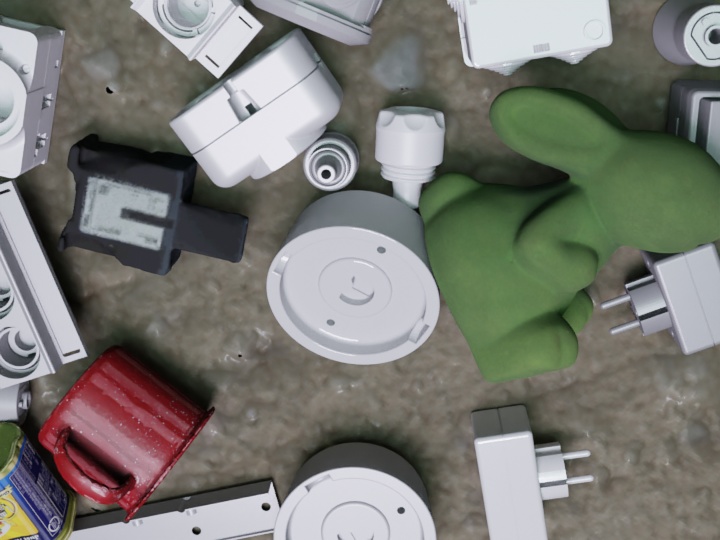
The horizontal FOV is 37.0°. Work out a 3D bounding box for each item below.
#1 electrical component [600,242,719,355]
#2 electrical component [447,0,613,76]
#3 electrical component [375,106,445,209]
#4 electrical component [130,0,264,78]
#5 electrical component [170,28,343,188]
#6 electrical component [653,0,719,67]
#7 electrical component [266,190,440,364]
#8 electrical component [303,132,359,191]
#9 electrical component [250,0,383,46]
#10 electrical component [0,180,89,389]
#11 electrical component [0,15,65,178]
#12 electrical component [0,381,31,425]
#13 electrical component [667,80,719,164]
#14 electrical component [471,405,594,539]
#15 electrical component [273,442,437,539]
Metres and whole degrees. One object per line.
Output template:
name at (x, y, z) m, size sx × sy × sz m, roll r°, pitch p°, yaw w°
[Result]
electrical component at (0.194, 0.019, 0.691) m, size 0.077 × 0.047 × 0.065 m, roll -21°, pitch 104°, yaw 9°
electrical component at (0.101, -0.170, 0.640) m, size 0.100 × 0.048 × 0.099 m, roll -9°, pitch 106°, yaw 5°
electrical component at (0.031, -0.070, 0.675) m, size 0.043 × 0.043 × 0.062 m, roll 3°, pitch 108°, yaw 2°
electrical component at (-0.100, -0.159, 0.645) m, size 0.081 × 0.063 × 0.042 m, roll 42°, pitch 103°, yaw -10°
electrical component at (-0.060, -0.096, 0.664) m, size 0.095 × 0.053 × 0.059 m, roll -32°, pitch 106°, yaw 14°
electrical component at (0.202, -0.140, 0.635) m, size 0.044 × 0.065 × 0.044 m, roll 1°, pitch 106°, yaw 3°
electrical component at (0.000, 0.000, 0.683) m, size 0.108 × 0.060 × 0.108 m, roll 6°, pitch 128°, yaw 7°
electrical component at (-0.019, -0.065, 0.669) m, size 0.035 × 0.061 × 0.035 m, roll 1°, pitch 106°, yaw 3°
electrical component at (-0.024, -0.167, 0.632) m, size 0.080 × 0.080 × 0.051 m, roll 22°, pitch 101°, yaw -4°
electrical component at (-0.233, 0.008, 0.700) m, size 0.079 × 0.063 × 0.121 m, roll -18°, pitch 105°, yaw 7°
electrical component at (-0.271, -0.119, 0.666) m, size 0.150 × 0.061 × 0.089 m, roll 13°, pitch 106°, yaw -1°
electrical component at (-0.260, 0.088, 0.737) m, size 0.065 × 0.044 × 0.044 m, roll 3°, pitch 106°, yaw -3°
electrical component at (0.240, -0.080, 0.653) m, size 0.096 × 0.061 × 0.061 m, roll 2°, pitch 106°, yaw 2°
electrical component at (0.120, 0.137, 0.729) m, size 0.076 × 0.047 × 0.083 m, roll -9°, pitch 106°, yaw 5°
electrical component at (-0.002, 0.170, 0.737) m, size 0.108 × 0.060 × 0.108 m, roll 1°, pitch 107°, yaw 3°
